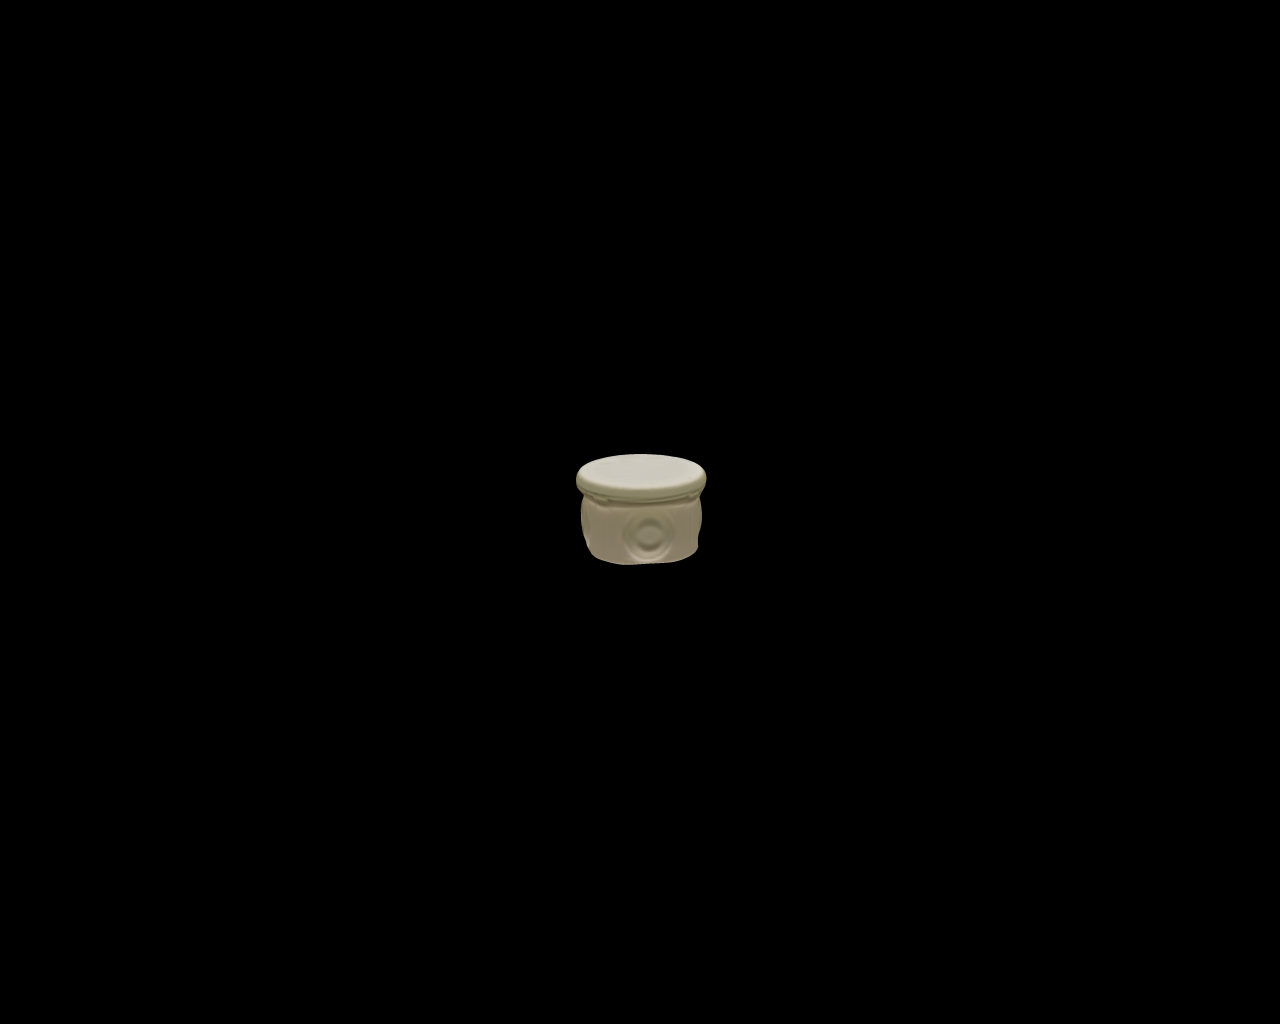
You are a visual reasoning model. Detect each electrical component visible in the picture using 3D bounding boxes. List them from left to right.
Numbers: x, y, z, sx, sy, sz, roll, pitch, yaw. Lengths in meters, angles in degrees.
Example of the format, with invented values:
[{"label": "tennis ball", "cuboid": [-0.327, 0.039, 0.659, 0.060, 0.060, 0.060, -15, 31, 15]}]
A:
[{"label": "electrical component", "cuboid": [0.001, -0.003, 0.650, 0.080, 0.051, 0.080, 0, 18, 0]}]
